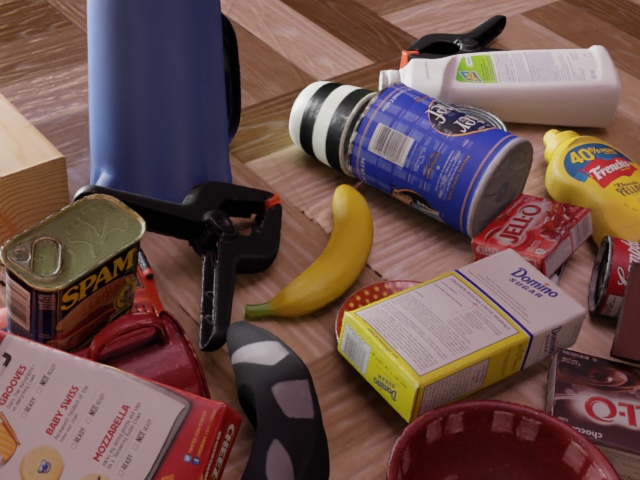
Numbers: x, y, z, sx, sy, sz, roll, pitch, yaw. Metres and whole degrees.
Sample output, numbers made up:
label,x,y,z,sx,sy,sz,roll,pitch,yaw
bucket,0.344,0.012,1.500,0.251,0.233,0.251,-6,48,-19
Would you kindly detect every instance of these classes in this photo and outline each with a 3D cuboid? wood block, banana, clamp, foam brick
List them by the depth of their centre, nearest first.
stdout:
label,x,y,z,sx,sy,sz,roll,pitch,yaw
foam brick,0.264,0.060,0.822,0.051,0.078,0.052,12,-5,38
clamp,-0.099,-0.009,0.888,0.164,0.036,0.209,44,31,2
banana,0.009,0.010,0.927,0.070,0.037,0.197,21,41,16
wood block,-0.312,-0.075,0.946,0.090,0.091,0.206,-24,48,-32
clamp,0.177,-0.211,1.225,0.171,0.039,0.120,-20,40,-23

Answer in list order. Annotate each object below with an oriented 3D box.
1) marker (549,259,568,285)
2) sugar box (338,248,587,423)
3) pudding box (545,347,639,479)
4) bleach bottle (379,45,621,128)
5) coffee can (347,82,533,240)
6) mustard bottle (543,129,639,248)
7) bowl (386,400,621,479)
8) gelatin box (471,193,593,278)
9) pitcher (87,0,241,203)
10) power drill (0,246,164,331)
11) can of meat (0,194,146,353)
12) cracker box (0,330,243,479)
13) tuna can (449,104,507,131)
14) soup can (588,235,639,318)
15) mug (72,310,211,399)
label,x,y,z,sx,sy,sz,roll,pitch,yaw
marker,0.209,0.024,0.952,0.020,0.020,0.121,18,40,14
sugar box,0.111,0.070,0.826,0.175,0.048,0.093,-16,43,-32
pudding box,0.226,0.135,0.800,0.113,0.039,0.090,12,38,7
bleach bottle,0.190,-0.170,1.158,0.250,0.068,0.102,2,38,-2
coffee can,0.111,-0.074,0.993,0.140,0.103,0.102,29,44,26
mustard bottle,0.272,-0.048,1.019,0.096,0.058,0.192,-11,41,-21
bowl,0.121,0.183,0.712,0.162,0.055,0.162,4,39,-3
gelatin box,0.189,-0.004,0.953,0.073,0.030,0.089,16,42,39
pitcher,-0.138,-0.155,0.948,0.145,0.243,0.149,-1,33,-8
power drill,-0.224,0.040,0.840,0.187,0.057,0.184,-12,43,-22
can of meat,-0.175,0.029,0.757,0.057,0.084,0.101,34,46,20
cracker box,-0.175,0.148,0.647,0.214,0.072,0.164,16,75,12
tuna can,0.146,-0.102,1.089,0.086,0.034,0.086,4,39,-3
soup can,0.287,0.039,0.906,0.102,0.068,0.068,12,39,5
mug,-0.130,0.098,0.739,0.081,0.117,0.093,-20,48,-22
